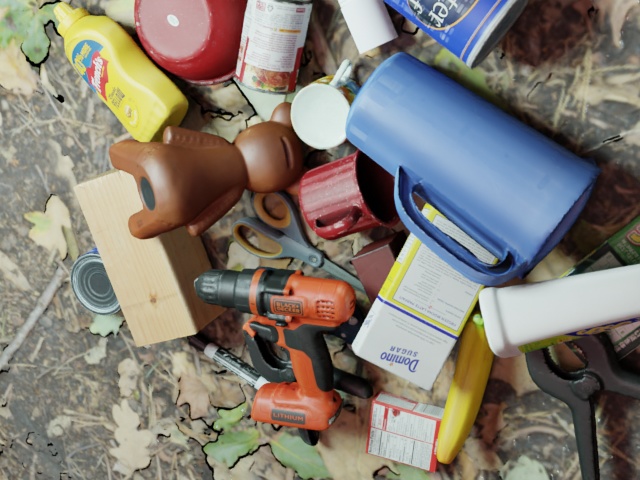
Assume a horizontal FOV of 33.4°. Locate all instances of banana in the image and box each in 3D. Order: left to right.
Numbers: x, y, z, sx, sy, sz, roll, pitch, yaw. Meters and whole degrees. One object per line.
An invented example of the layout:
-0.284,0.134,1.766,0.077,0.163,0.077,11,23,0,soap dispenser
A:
0.161,0.152,1.173,0.037,0.069,0.198,23,120,28,banana

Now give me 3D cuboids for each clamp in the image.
-0.031,0.166,1.278,0.171,0.039,0.120,40,113,10,clamp
0.293,0.146,1.115,0.165,0.036,0.210,-35,91,27,clamp

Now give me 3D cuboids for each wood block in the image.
-0.200,0.011,1.268,0.091,0.090,0.206,-15,101,26,wood block

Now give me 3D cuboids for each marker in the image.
-0.113,0.150,1.319,0.121,0.020,0.020,31,117,11,marker

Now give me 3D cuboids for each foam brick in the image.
0.079,0.039,1.178,0.051,0.053,0.078,-22,99,27,foam brick

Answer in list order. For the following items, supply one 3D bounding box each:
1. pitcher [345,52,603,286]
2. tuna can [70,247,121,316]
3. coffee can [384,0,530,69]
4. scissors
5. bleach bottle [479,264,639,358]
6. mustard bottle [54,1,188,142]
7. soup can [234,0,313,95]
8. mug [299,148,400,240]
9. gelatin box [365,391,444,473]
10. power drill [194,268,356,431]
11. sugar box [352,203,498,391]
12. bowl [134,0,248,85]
0.141,-0.073,1.060,0.243,0.149,0.145,36,111,13,pitcher
-0.271,0.051,1.345,0.086,0.033,0.086,7,110,21,tuna can
0.124,-0.248,1.031,0.140,0.102,0.103,39,118,7,coffee can
-0.008,0.002,1.223,0.202,0.016,0.096,18,114,17,scissors
0.288,0.056,1.037,0.251,0.102,0.068,-14,76,15,bleach bottle
-0.236,-0.198,1.225,0.191,0.058,0.096,48,147,3,mustard bottle
-0.050,-0.214,1.138,0.068,0.068,0.102,20,114,16,soup can
0.028,-0.040,1.140,0.082,0.117,0.093,-18,120,32,mug
0.101,0.223,1.245,0.089,0.030,0.073,13,114,19,gelatin box
-0.047,0.119,1.199,0.185,0.057,0.188,6,120,19,power drill
0.114,0.060,1.125,0.093,0.048,0.176,28,94,-7,sugar box
-0.147,-0.246,1.177,0.162,0.055,0.162,8,110,21,bowl
